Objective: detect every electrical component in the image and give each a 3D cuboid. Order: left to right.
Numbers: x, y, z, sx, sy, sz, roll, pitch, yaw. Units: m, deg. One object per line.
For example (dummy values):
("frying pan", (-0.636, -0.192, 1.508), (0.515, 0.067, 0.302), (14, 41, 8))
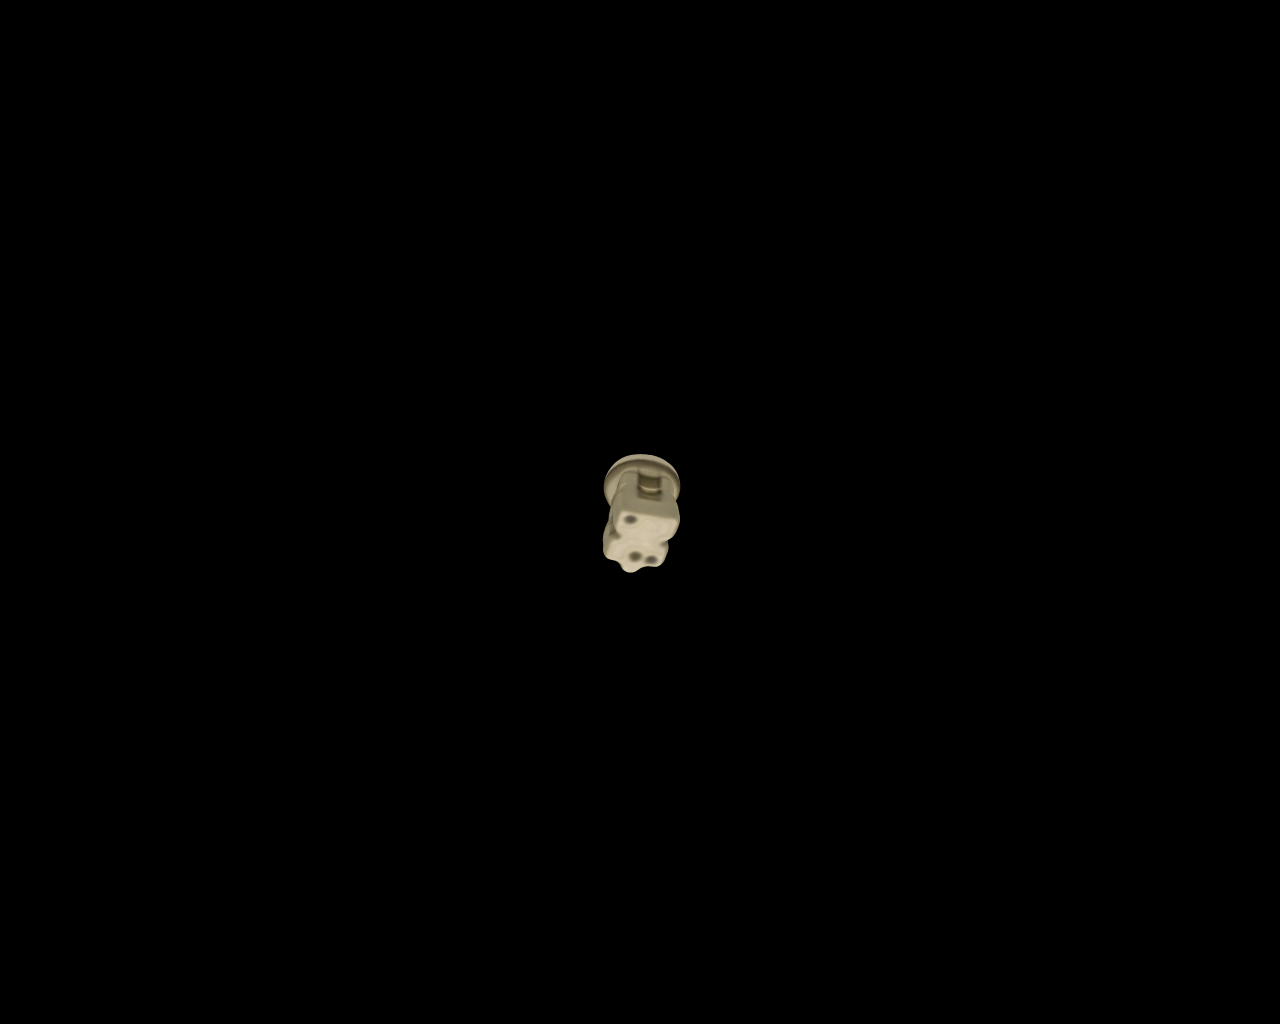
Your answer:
("electrical component", (0.001, -0.003, 0.650), (0.048, 0.055, 0.066), (11, -47, -11))
